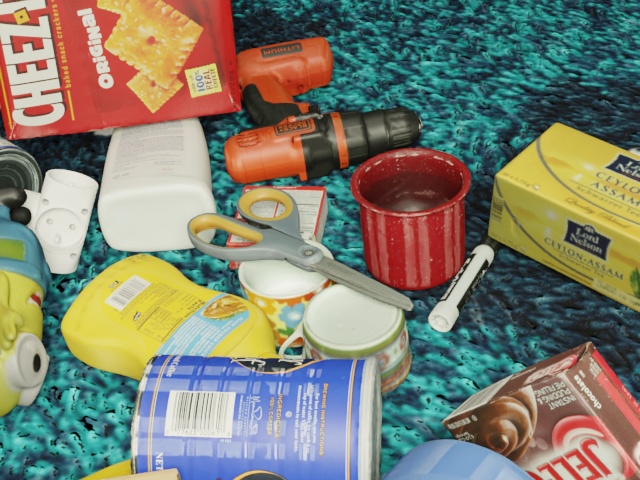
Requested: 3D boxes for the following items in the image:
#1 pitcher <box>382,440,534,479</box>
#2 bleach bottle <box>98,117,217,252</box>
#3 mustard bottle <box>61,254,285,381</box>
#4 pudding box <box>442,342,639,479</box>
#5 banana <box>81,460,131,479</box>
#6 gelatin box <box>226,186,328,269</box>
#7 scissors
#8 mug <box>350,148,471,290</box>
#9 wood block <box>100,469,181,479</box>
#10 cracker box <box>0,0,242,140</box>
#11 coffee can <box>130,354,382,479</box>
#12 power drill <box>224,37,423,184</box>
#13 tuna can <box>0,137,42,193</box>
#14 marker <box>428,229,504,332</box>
[{"bbox_3d":[0.034,0.207,0.511,0.149,0.145,0.242,18,41,29],"label":"pitcher"},{"bbox_3d":[-0.144,-0.086,0.994,0.102,0.068,0.251,-5,34,0],"label":"bleach bottle"},{"bbox_3d":[-0.090,0.076,0.769,0.192,0.058,0.096,21,49,33],"label":"mustard bottle"},{"bbox_3d":[0.137,0.116,0.609,0.039,0.114,0.090,-37,90,-35],"label":"pudding box"},{"bbox_3d":[-0.196,0.166,0.659,0.197,0.037,0.069,4,67,-15],"label":"banana"},{"bbox_3d":[-0.035,-0.010,0.901,0.073,0.030,0.089,1,37,8],"label":"gelatin box"},{"bbox_3d":[-0.005,0.001,0.801,0.202,0.016,0.096,13,41,25],"label":"scissors"},{"bbox_3d":[0.078,-0.022,0.853,0.093,0.081,0.117,10,40,22],"label":"mug"},{"bbox_3d":[-0.172,0.202,0.588,0.206,0.091,0.090,-8,37,-2],"label":"wood block"},{"bbox_3d":[-0.183,-0.185,0.944,0.213,0.164,0.072,-9,30,-10],"label":"cracker box"},{"bbox_3d":[-0.034,0.123,0.657,0.140,0.103,0.102,0,37,7],"label":"coffee can"},{"bbox_3d":[-0.008,-0.130,1.032,0.184,0.057,0.188,-10,37,-4],"label":"power drill"},{"bbox_3d":[-0.290,-0.047,0.945,0.034,0.086,0.086,27,48,35],"label":"tuna can"},{"bbox_3d":[0.117,0.028,0.833,0.020,0.020,0.121,14,41,26],"label":"marker"}]
